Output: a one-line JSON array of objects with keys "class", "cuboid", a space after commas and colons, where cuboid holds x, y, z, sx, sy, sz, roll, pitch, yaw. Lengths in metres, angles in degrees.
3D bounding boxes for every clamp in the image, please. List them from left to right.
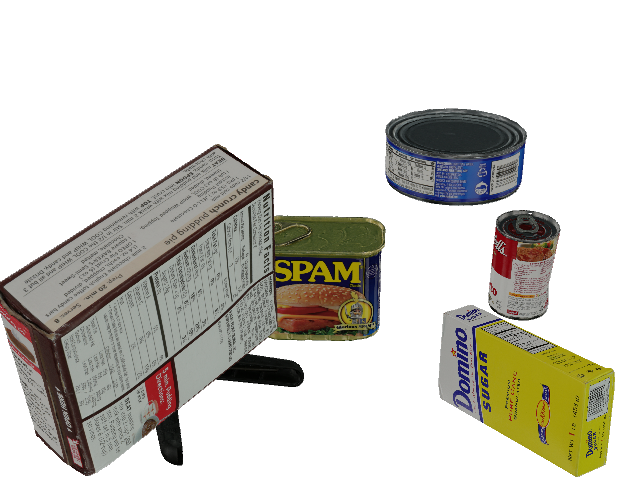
[{"class": "clamp", "cuboid": [-0.130, 0.113, 0.996, 0.164, 0.036, 0.210, -22, 42, -37]}]

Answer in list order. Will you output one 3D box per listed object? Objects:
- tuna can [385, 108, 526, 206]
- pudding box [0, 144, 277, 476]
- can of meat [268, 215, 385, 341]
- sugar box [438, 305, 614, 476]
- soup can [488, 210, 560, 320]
[{"class": "tuna can", "cuboid": [0.082, -0.052, 0.658, 0.086, 0.034, 0.086, 0, 25, 0]}, {"class": "pudding box", "cuboid": [-0.067, 0.027, 0.425, 0.039, 0.090, 0.113, 31, 52, 28]}, {"class": "can of meat", "cuboid": [-0.001, 0.031, 0.840, 0.102, 0.084, 0.057, 1, 29, 3]}, {"class": "sugar box", "cuboid": [0.180, 0.131, 0.963, 0.048, 0.093, 0.176, -13, 23, -36]}, {"class": "soup can", "cuboid": [0.220, 0.027, 1.160, 0.068, 0.102, 0.068, 1, 30, -1]}]
